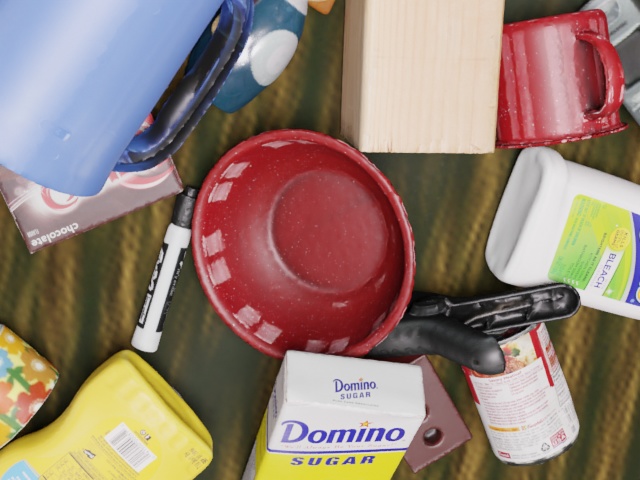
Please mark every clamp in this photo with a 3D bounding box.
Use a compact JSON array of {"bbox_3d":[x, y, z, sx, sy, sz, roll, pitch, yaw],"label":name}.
[{"bbox_3d":[0.078,0.061,0.720,0.172,0.120,0.039,-8,97,32],"label":"clamp"}]

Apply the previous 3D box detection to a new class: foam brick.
[{"bbox_3d":[0.067,0.118,0.781,0.053,0.051,0.078,-31,105,-1],"label":"foam brick"}]

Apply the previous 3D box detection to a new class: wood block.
[{"bbox_3d":[0.067,-0.165,0.696,0.090,0.090,0.206,0,103,-8],"label":"wood block"}]

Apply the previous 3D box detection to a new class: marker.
[{"bbox_3d":[-0.107,0.020,0.749,0.020,0.020,0.121,17,100,-12],"label":"marker"}]

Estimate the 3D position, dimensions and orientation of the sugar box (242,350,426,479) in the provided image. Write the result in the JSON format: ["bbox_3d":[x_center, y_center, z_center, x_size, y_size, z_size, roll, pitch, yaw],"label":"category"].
[{"bbox_3d":[0.004,0.146,0.734,0.093,0.048,0.176,8,140,-9],"label":"sugar box"}]

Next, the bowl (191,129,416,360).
[{"bbox_3d":[-0.005,0.001,0.722,0.162,0.055,0.162,6,107,22],"label":"bowl"}]

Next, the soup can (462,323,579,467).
[{"bbox_3d":[0.144,0.105,0.781,0.068,0.068,0.102,-23,106,-3],"label":"soup can"}]

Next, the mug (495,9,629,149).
[{"bbox_3d":[0.161,-0.109,0.712,0.093,0.117,0.081,-13,100,-18],"label":"mug"}]

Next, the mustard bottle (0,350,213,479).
[{"bbox_3d":[-0.171,0.168,0.717,0.191,0.058,0.096,-40,103,3],"label":"mustard bottle"}]

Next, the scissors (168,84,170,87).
[{"bbox_3d":[-0.062,-0.192,0.688,0.096,0.016,0.202,9,103,27],"label":"scissors"}]

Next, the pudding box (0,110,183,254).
[{"bbox_3d":[-0.160,-0.055,0.714,0.113,0.039,0.090,-23,105,-3],"label":"pudding box"}]

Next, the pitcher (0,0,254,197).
[{"bbox_3d":[-0.106,-0.151,0.604,0.145,0.149,0.243,39,102,-1],"label":"pitcher"}]

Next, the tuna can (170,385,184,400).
[{"bbox_3d":[-0.135,0.141,0.766,0.086,0.034,0.086,-2,103,-8],"label":"tuna can"}]

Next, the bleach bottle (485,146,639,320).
[{"bbox_3d":[0.253,0.011,0.778,0.250,0.068,0.103,14,107,-13],"label":"bleach bottle"}]
